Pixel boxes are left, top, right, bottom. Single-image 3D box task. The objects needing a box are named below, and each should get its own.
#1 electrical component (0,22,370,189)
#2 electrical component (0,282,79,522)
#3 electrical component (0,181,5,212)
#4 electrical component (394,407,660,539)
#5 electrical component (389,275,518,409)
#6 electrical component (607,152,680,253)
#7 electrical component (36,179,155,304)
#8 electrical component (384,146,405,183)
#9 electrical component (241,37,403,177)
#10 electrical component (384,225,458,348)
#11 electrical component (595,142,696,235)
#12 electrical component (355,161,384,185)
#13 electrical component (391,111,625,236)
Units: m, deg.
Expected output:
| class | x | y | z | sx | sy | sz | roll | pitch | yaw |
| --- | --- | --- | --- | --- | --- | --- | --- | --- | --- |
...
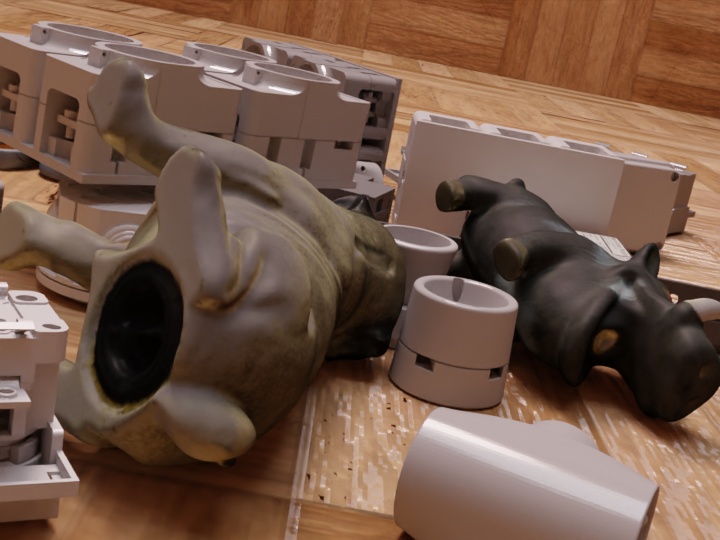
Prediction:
| class | x | y | z | sx | sy | sz | roll | pitch | yaw |
| --- | --- | --- | --- | --- | --- | --- | --- | --- | --- |
| electrical component | -0.096 | -0.089 | 0.592 | 0.105 | 0.060 | 0.186 | 25 | 19 | 39 |
| electrical component | -0.116 | 0.039 | 0.332 | 0.042 | 0.063 | 0.081 | 3 | 14 | -31 |
| electrical component | -0.214 | -0.048 | 0.580 | 0.048 | 0.062 | 0.048 | 11 | 15 | -3 |
| electrical component | 0.062 | 0.075 | 0.372 | 0.077 | 0.043 | 0.079 | 18 | 16 | 22 |
| electrical component | 0.045 | 0.032 | 0.506 | 0.055 | 0.047 | 0.055 | 10 | 15 | -3 |
| electrical component | 0.198 | -0.059 | 0.888 | 0.113 | 0.078 | 0.057 | 6 | 14 | -19 |
| electrical component | -0.121 | -0.014 | 0.546 | 0.080 | 0.051 | 0.080 | 10 | 15 | -3 |
| electrical component | 0.080 | -0.076 | 0.892 | 0.079 | 0.063 | 0.121 | 5 | 16 | -22 |
| electrical component | -0.049 | -0.129 | 0.907 | 0.060 | 0.105 | 0.186 | 1 | 18 | -33 |
| electrical component | 0.024 | 0.009 | 0.561 | 0.045 | 0.055 | 0.045 | 10 | 15 | -3 |
| electrical component | 0.254 | -0.081 | 1.033 | 0.121 | 0.063 | 0.079 | 22 | 19 | 34 |
| electrical component | -0.024 | -0.080 | 0.800 | 0.077 | 0.079 | 0.043 | 3 | 6 | -26 |
| electrical component | 0.105 | -0.057 | 0.790 | 0.150 | 0.089 | 0.061 | 10 | 15 | -3 |
